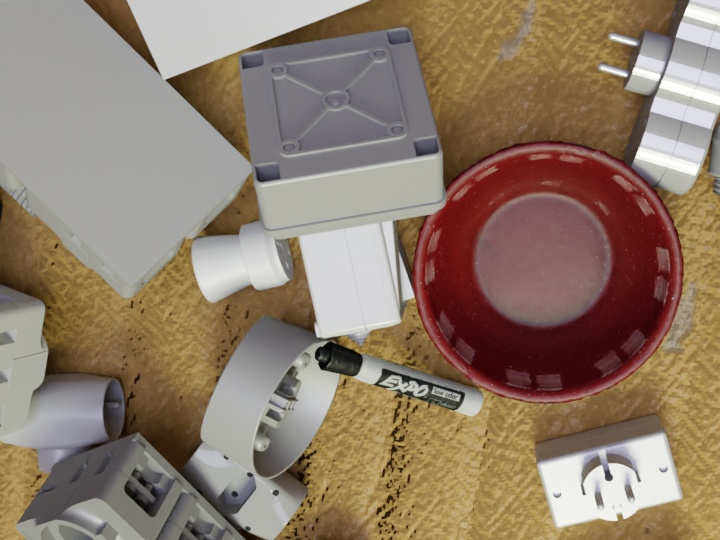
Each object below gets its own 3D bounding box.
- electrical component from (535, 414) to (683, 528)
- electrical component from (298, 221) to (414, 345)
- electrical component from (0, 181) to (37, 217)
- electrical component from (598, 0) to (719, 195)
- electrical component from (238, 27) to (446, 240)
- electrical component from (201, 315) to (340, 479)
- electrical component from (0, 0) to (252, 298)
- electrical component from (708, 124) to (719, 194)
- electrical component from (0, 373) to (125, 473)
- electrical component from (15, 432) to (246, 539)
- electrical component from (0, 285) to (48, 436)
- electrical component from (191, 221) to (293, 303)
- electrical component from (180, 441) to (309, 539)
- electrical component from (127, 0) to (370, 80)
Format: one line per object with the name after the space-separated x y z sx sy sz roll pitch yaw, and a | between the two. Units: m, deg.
0.158 0.133 0.680 0.083 0.075 0.047 -16 98 10 | electrical component
0.000 0.000 0.681 0.061 0.061 0.096 -11 99 9 | electrical component
-0.220 -0.071 0.704 0.081 0.043 0.043 44 102 -2 | electrical component
0.181 -0.121 0.642 0.074 0.052 0.138 17 102 3 | electrical component
-0.012 -0.082 0.636 0.109 0.056 0.108 -10 55 -2 | electrical component
-0.056 0.080 0.687 0.064 0.099 0.099 26 102 8 | electrical component
-0.172 -0.085 0.663 0.186 0.060 0.105 44 71 -3 | electrical component
0.233 -0.058 0.652 0.043 0.043 0.062 6 102 6 | electrical component
-0.203 0.114 0.736 0.077 0.043 0.079 -2 100 7 | electrical component
-0.136 0.187 0.696 0.089 0.061 0.150 -23 117 35 | electrical component
-0.284 0.044 0.701 0.150 0.062 0.089 18 103 22 | electrical component
-0.076 -0.007 0.698 0.055 0.045 0.045 -14 98 9 | electrical component
-0.088 0.156 0.730 0.077 0.043 0.079 37 104 -1 | electrical component
-0.049 -0.201 0.639 0.186 0.060 0.105 -19 111 10 | electrical component
